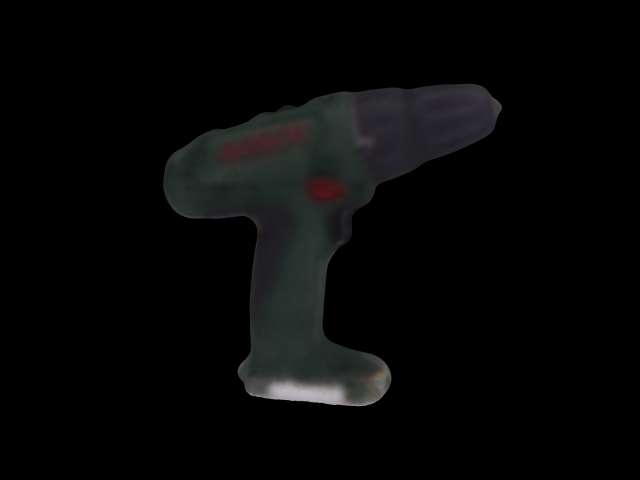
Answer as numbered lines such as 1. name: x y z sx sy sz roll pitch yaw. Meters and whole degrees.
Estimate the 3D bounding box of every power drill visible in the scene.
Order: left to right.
1. power drill: 0.004 0.001 0.400 0.229 0.208 0.076 2 7 14
